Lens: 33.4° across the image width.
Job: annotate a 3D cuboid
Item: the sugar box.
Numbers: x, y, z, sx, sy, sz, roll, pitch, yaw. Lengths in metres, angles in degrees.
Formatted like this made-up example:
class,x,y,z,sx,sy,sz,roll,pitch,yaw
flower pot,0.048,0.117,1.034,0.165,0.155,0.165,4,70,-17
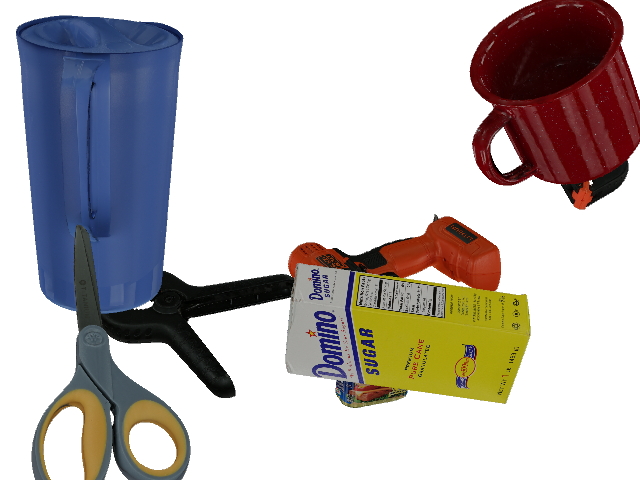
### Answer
class,x,y,z,sx,sy,sz,roll,pitch,yaw
sugar box,0.063,0.072,0.812,0.176,0.048,0.093,6,-43,0

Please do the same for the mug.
class,x,y,z,sx,sy,sz,roll,pitch,yaw
mug,0.141,-0.080,0.652,0.093,0.117,0.081,34,-15,48

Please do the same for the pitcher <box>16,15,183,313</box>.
class,x,y,z,sx,sy,sz,roll,pitch,yaw
pitcher,-0.188,-0.060,0.901,0.145,0.243,0.148,24,30,38

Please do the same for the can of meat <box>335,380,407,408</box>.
class,x,y,z,sx,sy,sz,roll,pitch,yaw
can of meat,0.071,0.170,1.422,0.102,0.084,0.057,-6,25,-22

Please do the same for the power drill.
class,x,y,z,sx,sy,sz,roll,pitch,yaw
power drill,0.082,0.037,1.060,0.187,0.057,0.185,-12,28,-24

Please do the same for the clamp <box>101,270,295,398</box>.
class,x,y,z,sx,sy,sz,roll,pitch,yaw
clamp,-0.141,0.076,1.016,0.210,0.036,0.164,8,37,12

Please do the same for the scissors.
class,x,y,z,sx,sy,sz,roll,pitch,yaw
scissors,-0.118,0.072,0.638,0.096,0.201,0.016,13,-45,-10

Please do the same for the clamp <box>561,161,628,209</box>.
class,x,y,z,sx,sy,sz,roll,pitch,yaw
clamp,0.284,-0.105,1.145,0.120,0.039,0.171,19,48,19
